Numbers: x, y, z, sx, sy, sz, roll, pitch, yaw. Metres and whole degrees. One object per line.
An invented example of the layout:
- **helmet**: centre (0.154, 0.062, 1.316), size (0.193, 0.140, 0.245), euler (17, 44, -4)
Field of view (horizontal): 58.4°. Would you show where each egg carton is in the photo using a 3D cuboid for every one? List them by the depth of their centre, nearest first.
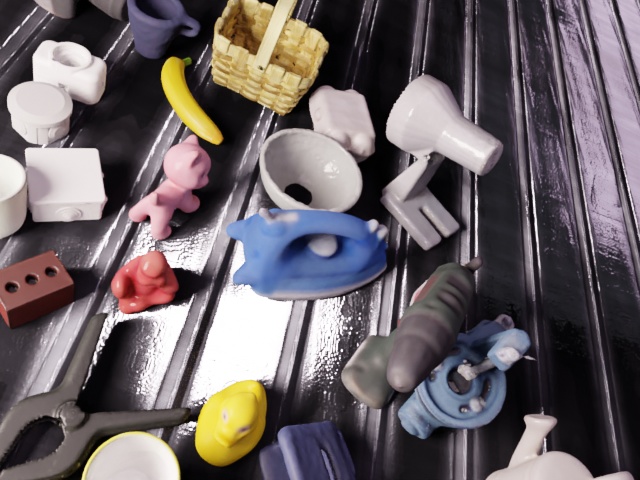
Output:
- **egg carton**: centre (0.036, -0.204, 1.006), size (0.107, 0.069, 0.150), euler (2, 57, -24)

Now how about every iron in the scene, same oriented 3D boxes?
- **iron**: centre (0.007, 0.003, 0.803), size (0.259, 0.141, 0.118), euler (1, 57, -24)

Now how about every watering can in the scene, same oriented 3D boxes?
- **watering can**: centre (0.284, 0.303, 0.692), size (0.101, 0.194, 0.172), euler (-19, 67, -34)

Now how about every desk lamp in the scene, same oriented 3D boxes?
- **desk lamp**: centre (0.186, -0.129, 0.931), size (0.118, 0.213, 0.203), euler (-30, 74, -37)

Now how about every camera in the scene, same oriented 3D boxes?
- **camera**: centre (-0.376, -0.429, 0.948), size (0.137, 0.100, 0.143), euler (36, 50, 2)

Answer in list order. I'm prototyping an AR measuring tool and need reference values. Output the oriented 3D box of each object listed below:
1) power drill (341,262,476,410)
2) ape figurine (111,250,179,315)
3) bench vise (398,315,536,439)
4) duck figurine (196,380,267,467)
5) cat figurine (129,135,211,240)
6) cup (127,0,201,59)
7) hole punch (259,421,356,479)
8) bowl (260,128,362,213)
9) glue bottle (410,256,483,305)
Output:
- **power drill**: centre (0.109, 0.132, 0.718), size (0.075, 0.208, 0.230), euler (39, 50, 4)
- **ape figurine**: centre (-0.211, 0.045, 0.704), size (0.078, 0.092, 0.076), euler (21, 51, -10)
- **bench vise**: centre (0.202, 0.146, 0.745), size (0.121, 0.219, 0.208), euler (32, 50, -1)
- **duck figurine**: centre (-0.093, 0.200, 0.656), size (0.077, 0.086, 0.105), euler (35, 50, 1)
- **cat figurine**: centre (-0.195, -0.081, 0.781), size (0.067, 0.117, 0.128), euler (34, 50, 0)
- **cup**: centre (-0.261, -0.346, 0.948), size (0.118, 0.095, 0.091), euler (17, 52, -14)
- **hole punch**: centre (-0.005, 0.261, 0.651), size (0.101, 0.091, 0.108), euler (-7, 61, -28)
- **bowl**: centre (-0.022, -0.090, 0.897), size (0.168, 0.074, 0.167), euler (12, 53, -17)
- **glue bottle**: centre (0.181, 0.070, 0.818), size (0.037, 0.173, 0.078), euler (23, 51, -9)
